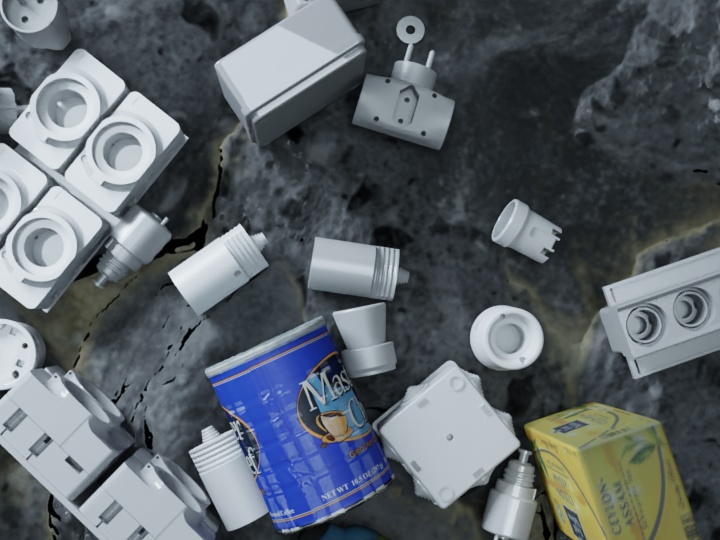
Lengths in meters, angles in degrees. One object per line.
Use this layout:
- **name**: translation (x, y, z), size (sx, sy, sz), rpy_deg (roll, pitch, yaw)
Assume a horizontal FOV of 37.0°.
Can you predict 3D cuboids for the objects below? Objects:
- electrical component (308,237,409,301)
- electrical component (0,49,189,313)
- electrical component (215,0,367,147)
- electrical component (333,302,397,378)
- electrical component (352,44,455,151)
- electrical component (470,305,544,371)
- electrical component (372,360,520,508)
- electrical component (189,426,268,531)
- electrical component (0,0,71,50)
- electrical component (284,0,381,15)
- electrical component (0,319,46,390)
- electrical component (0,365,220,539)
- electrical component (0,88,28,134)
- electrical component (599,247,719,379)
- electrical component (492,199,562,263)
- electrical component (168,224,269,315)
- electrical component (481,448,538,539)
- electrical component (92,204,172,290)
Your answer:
- **electrical component**: translation (0.000, 0.000, 0.886), size (0.081, 0.043, 0.043), rpy_deg (8, 87, -3)
- **electrical component**: translation (-0.240, -0.071, 0.865), size (0.105, 0.060, 0.186), rpy_deg (38, 85, -1)
- **electrical component**: translation (-0.054, -0.157, 0.858), size (0.109, 0.108, 0.056), rpy_deg (-33, 88, -5)
- **electrical component**: translation (0.004, 0.057, 0.883), size (0.045, 0.045, 0.055), rpy_deg (-11, 88, -4)
- **electrical component**: translation (0.041, -0.148, 0.896), size (0.077, 0.043, 0.079), rpy_deg (17, 86, -3)
- **electrical component**: translation (0.122, 0.057, 0.889), size (0.055, 0.047, 0.055), rpy_deg (0, 87, -4)
- **electrical component**: translation (0.071, 0.135, 0.881), size (0.100, 0.048, 0.099), rpy_deg (-39, 89, -4)
- **electrical component**: translation (-0.106, 0.164, 0.870), size (0.043, 0.043, 0.081), rpy_deg (-27, 89, -5)
- **electrical component**: translation (-0.256, -0.200, 0.860), size (0.043, 0.081, 0.043), rpy_deg (0, 88, -5)
- **electrical component**: translation (-0.019, -0.248, 0.891), size (0.096, 0.061, 0.061), rpy_deg (-17, 88, -12)
- **electrical component**: translation (-0.282, 0.067, 0.862), size (0.055, 0.047, 0.055), rpy_deg (0, 88, -3)
- **electrical component**: translation (-0.193, 0.155, 0.834), size (0.186, 0.105, 0.060), rpy_deg (44, 85, -1)
- **electrical component**: translation (-0.301, -0.128, 0.866), size (0.077, 0.066, 0.047), rpy_deg (-6, 87, -33)
- **electrical component**: translation (0.267, 0.033, 0.892), size (0.121, 0.063, 0.078), rpy_deg (-18, 89, -5)
- **electrical component**: translation (0.140, -0.031, 0.899), size (0.046, 0.040, 0.040), rpy_deg (28, 86, -8)
- **electrical component**: translation (-0.111, -0.003, 0.879), size (0.081, 0.043, 0.043), rpy_deg (-35, 90, -5)
- **electrical component**: translation (0.127, 0.186, 0.886), size (0.040, 0.040, 0.078), rpy_deg (15, 86, -3)
- **electrical component**: translation (-0.188, -0.017, 0.876), size (0.040, 0.040, 0.078), rpy_deg (40, 86, -1)
